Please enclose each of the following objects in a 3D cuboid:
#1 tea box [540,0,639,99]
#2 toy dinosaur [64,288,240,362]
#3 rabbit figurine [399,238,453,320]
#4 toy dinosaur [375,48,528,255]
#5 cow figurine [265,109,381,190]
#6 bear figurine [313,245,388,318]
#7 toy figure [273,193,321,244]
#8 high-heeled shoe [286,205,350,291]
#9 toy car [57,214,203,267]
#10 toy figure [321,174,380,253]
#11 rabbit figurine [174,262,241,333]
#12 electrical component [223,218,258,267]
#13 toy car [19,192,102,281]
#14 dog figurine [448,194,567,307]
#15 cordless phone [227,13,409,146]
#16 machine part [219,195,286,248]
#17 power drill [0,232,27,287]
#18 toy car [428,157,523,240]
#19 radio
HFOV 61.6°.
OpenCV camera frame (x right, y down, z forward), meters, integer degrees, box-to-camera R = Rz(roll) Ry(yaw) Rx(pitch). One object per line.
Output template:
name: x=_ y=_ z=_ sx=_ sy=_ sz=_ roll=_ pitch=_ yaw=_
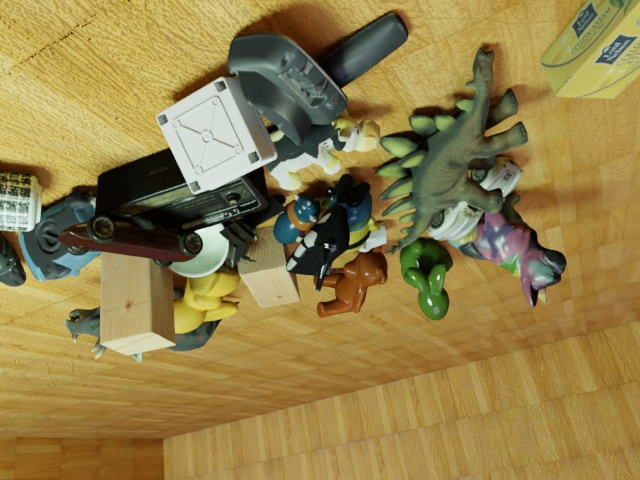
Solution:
tea box: x=0.359 y=-0.249 z=0.639 sx=0.098 sy=0.068 sz=0.169 roll=-4 pitch=155 yaw=-15
toy dinosaur: x=-0.303 y=0.170 z=1.125 sx=0.131 sy=0.192 sz=0.404 roll=-28 pitch=149 yaw=36
rabbit figurine: x=0.247 y=0.086 z=1.181 sx=0.121 sy=0.170 sz=0.159 roll=-14 pitch=155 yaw=7
toy dinosaur: x=0.189 y=-0.101 z=0.855 sx=0.199 sy=0.105 sz=0.470 roll=-2 pitch=146 yaw=0
cow figurine: x=-0.005 y=-0.138 z=0.739 sx=0.167 sy=0.068 sz=0.098 roll=-21 pitch=147 yaw=19
bear figurine: x=0.068 y=0.086 z=1.176 sx=0.132 sy=0.120 sz=0.195 roll=0 pitch=152 yaw=-13
toy figure: x=-0.038 y=-0.040 z=0.930 sx=0.064 sy=0.058 sz=0.154 roll=32 pitch=148 yaw=-11
high-heeled shoe: x=-0.002 y=-0.003 z=0.929 sx=0.086 sy=0.145 sz=0.249 roll=11 pitch=-170 yaw=-12
toy car: x=-0.266 y=0.000 z=0.771 sx=0.089 sy=0.053 sz=0.202 roll=-16 pitch=159 yaw=42
toy figure: x=0.049 y=-0.042 z=0.934 sx=0.089 sy=0.082 sz=0.180 roll=-36 pitch=160 yaw=-10
rabbit figurine: x=-0.235 y=0.104 z=1.038 sx=0.173 sy=0.122 sz=0.162 roll=-56 pitch=153 yaw=4
electrical component: x=-0.150 y=0.002 z=0.953 sx=0.045 sy=0.078 sz=0.102 roll=-21 pitch=131 yaw=-41
toy car: x=-0.379 y=-0.009 z=0.841 sx=0.162 sy=0.109 sz=0.103 roll=-30 pitch=173 yaw=15
dog figurine: x=0.355 y=0.029 z=1.028 sx=0.191 sy=0.219 sz=0.108 roll=-30 pitch=160 yaw=34
cordless phone: x=0.005 y=-0.206 z=0.605 sx=0.184 sy=0.089 sz=0.146 roll=-32 pitch=148 yaw=18
machine part: x=-0.107 y=-0.034 z=0.876 sx=0.084 sy=0.039 sz=0.139 roll=-20 pitch=-164 yaw=29
power drill: x=-0.597 y=0.028 z=0.843 sx=0.207 sy=0.086 sz=0.232 roll=1 pitch=151 yaw=-14
toy car: x=0.274 y=-0.067 z=0.967 sx=0.073 sy=0.056 sz=0.201 roll=9 pitch=133 yaw=-35
radio: x=-0.198 y=-0.070 z=0.792 sx=0.230 sy=0.073 sz=0.131 roll=-15 pitch=153 yaw=14
